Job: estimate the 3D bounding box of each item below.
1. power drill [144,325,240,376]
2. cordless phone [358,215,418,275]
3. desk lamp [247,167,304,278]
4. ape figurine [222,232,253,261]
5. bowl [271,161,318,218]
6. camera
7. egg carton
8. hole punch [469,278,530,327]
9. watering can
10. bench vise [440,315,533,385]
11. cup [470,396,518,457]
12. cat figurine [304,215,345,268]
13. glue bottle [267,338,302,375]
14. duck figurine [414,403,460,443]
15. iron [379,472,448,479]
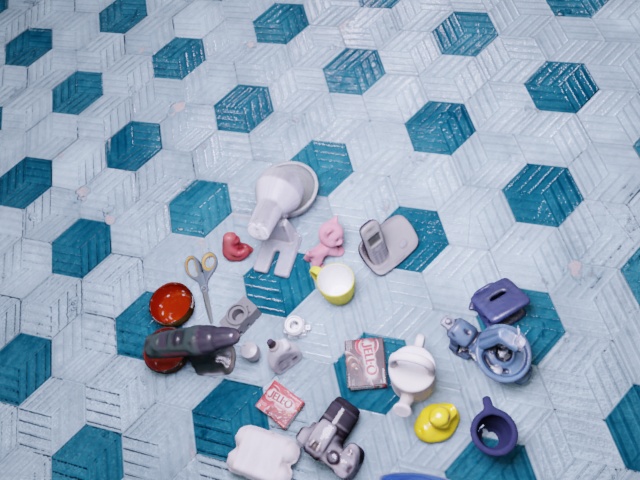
[{"bbox_3d":[-0.265,0.246,1.294,0.229,0.209,0.075,-5,63,8],"label":"power drill"},{"bbox_3d":[0.157,-0.010,1.356,0.148,0.185,0.094,-41,64,-10],"label":"cordless phone"},{"bbox_3d":[-0.109,-0.043,1.405,0.117,0.214,0.203,10,66,15],"label":"desk lamp"},{"bbox_3d":[-0.221,0.011,1.468,0.076,0.092,0.077,-25,62,-2],"label":"ape figurine"},{"bbox_3d":[-0.080,-0.122,1.518,0.167,0.075,0.167,-4,63,8],"label":"bowl"},{"bbox_3d":[0.038,0.413,1.217,0.142,0.101,0.137,29,73,22],"label":"camera"},{"bbox_3d":[-0.121,0.467,1.237,0.150,0.069,0.107,12,67,16],"label":"egg carton"},{"bbox_3d":[0.401,0.141,1.290,0.108,0.091,0.101,-30,62,-5],"label":"hole punch"},{"bbox_3d":[0.194,0.281,1.200,0.101,0.194,0.173,-8,63,7],"label":"watering can"},{"bbox_3d":[0.345,0.221,1.188,0.207,0.220,0.121,12,67,16],"label":"bench vise"},{"bbox_3d":[0.350,0.387,1.176,0.091,0.095,0.117,-10,63,6],"label":"cup"},{"bbox_3d":[0.013,0.005,1.413,0.128,0.118,0.067,-41,64,-10],"label":"cat figurine"},{"bbox_3d":[-0.091,0.250,1.280,0.078,0.173,0.037,-34,63,-7],"label":"glue bottle"},{"bbox_3d":[0.246,0.380,1.204,0.104,0.086,0.077,-30,62,-5],"label":"duck figurine"},{"bbox_3d":[0.228,0.515,1.108,0.257,0.142,0.119,19,69,19],"label":"iron"}]
